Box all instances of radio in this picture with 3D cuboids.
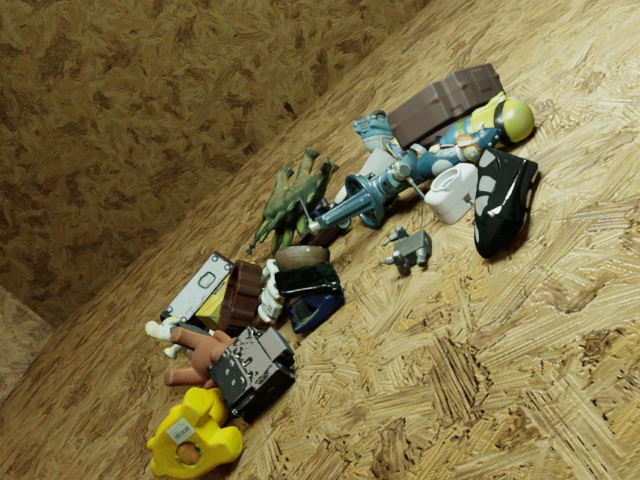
[{"bbox_3d":[-0.301,0.144,1.359,0.229,0.073,0.131,-54,-9,-27],"label":"radio"}]

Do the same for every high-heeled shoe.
[{"bbox_3d":[0.267,-0.060,0.815,0.249,0.086,0.145,-44,-26,-75],"label":"high-heeled shoe"}]

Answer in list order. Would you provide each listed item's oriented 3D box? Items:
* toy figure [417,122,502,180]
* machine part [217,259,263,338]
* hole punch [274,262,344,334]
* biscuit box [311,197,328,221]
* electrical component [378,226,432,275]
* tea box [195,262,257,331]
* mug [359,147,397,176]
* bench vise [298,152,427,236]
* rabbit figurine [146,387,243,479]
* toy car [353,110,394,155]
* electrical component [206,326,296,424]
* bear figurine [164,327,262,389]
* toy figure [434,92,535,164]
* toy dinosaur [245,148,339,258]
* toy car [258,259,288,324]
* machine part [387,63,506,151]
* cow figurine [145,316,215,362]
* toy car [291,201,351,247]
[{"bbox_3d":[0.244,-0.150,0.940,0.154,0.064,0.058,-22,65,41],"label":"toy figure"},{"bbox_3d":[-0.170,0.126,1.142,0.179,0.056,0.179,-163,90,-75],"label":"machine part"},{"bbox_3d":[-0.017,0.103,0.980,0.116,0.092,0.142,-13,16,-6],"label":"hole punch"},{"bbox_3d":[-0.009,-0.077,1.355,0.059,0.062,0.203,-39,20,8],"label":"biscuit box"},{"bbox_3d":[0.142,0.015,0.887,0.078,0.045,0.102,-31,22,34],"label":"electrical component"},{"bbox_3d":[-0.207,0.136,1.281,0.098,0.068,0.169,-12,37,56],"label":"tea box"},{"bbox_3d":[0.124,-0.147,1.220,0.107,0.080,0.110,-51,21,3],"label":"mug"},{"bbox_3d":[0.087,-0.077,1.047,0.241,0.128,0.224,-29,8,-14],"label":"bench vise"},{"bbox_3d":[-0.194,0.308,0.865,0.162,0.122,0.173,-49,5,11],"label":"rabbit figurine"},{"bbox_3d":[0.160,-0.256,1.331,0.109,0.161,0.103,-8,82,46],"label":"toy car"},{"bbox_3d":[-0.106,0.209,0.878,0.134,0.058,0.115,-45,48,-3],"label":"electrical component"},{"bbox_3d":[-0.195,0.221,0.999,0.196,0.132,0.120,-20,60,56],"label":"bear figurine"},{"bbox_3d":[0.295,-0.189,0.970,0.180,0.082,0.089,-22,46,31],"label":"toy figure"},{"bbox_3d":[-0.079,-0.070,1.235,0.471,0.105,0.198,-38,26,62],"label":"toy dinosaur"},{"bbox_3d":[-0.098,0.103,1.117,0.202,0.056,0.073,-105,35,-69],"label":"toy car"},{"bbox_3d":[0.254,-0.263,1.087,0.201,0.087,0.201,-25,0,-38],"label":"machine part"},{"bbox_3d":[-0.276,0.207,1.113,0.098,0.167,0.068,-49,15,-12],"label":"cow figurine"},{"bbox_3d":[-0.002,-0.004,1.199,0.202,0.053,0.089,-46,23,3],"label":"toy car"}]
